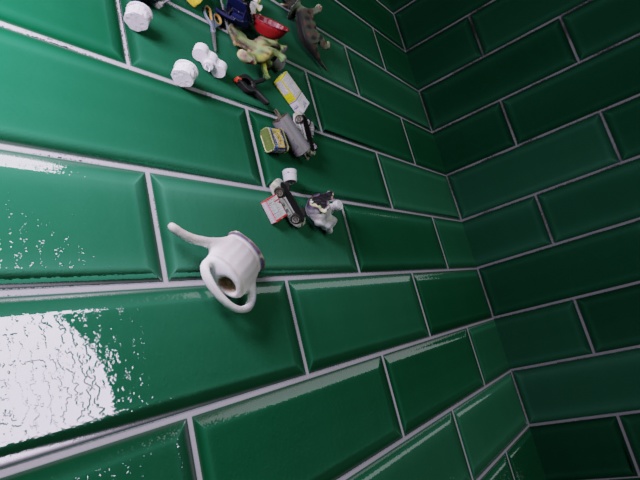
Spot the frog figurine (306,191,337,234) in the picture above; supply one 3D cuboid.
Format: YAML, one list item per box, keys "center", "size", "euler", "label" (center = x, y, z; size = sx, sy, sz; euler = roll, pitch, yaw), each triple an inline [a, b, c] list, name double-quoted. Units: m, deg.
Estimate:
- center: [0.006, -0.103, 2.040]
  size: [0.155, 0.123, 0.141]
  euler: [86, 1, -48]
  label: "frog figurine"

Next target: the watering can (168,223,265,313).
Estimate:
- center: [-0.282, 0.048, 1.500]
  size: [0.344, 0.103, 0.229]
  euler: [56, 33, -16]
  label: "watering can"

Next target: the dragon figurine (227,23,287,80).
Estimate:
- center: [-0.261, -0.800, 2.080]
  size: [0.240, 0.120, 0.421]
  euler: [31, 35, -32]
  label: "dragon figurine"
